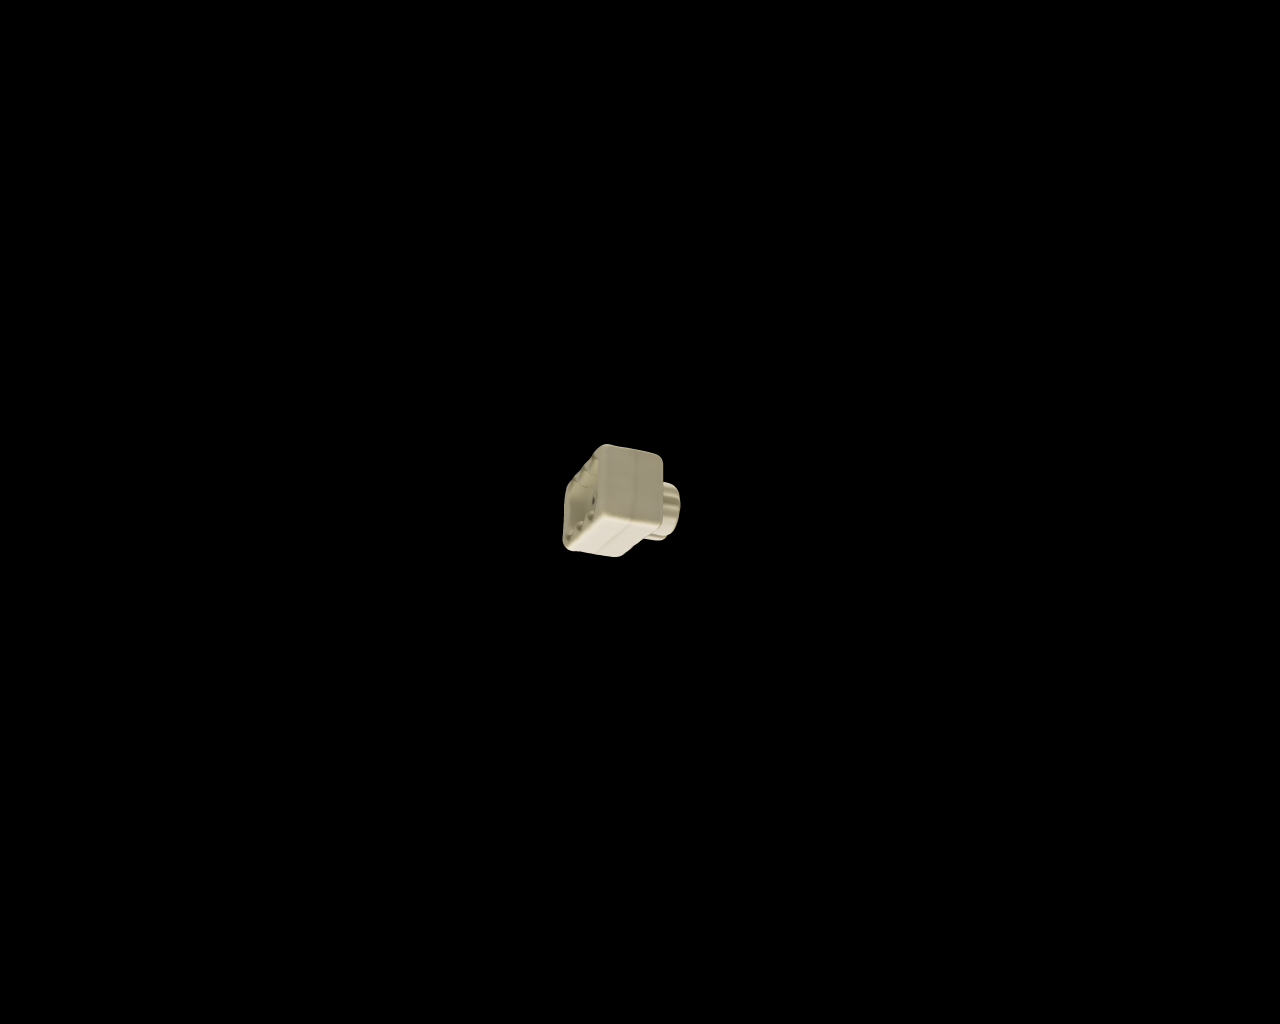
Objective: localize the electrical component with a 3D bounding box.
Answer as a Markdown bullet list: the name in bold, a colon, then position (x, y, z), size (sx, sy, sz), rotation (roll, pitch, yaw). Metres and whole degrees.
- **electrical component**: position (0.001, -0.003, 0.650), size (0.077, 0.047, 0.065), rotation (9, -24, -22)
